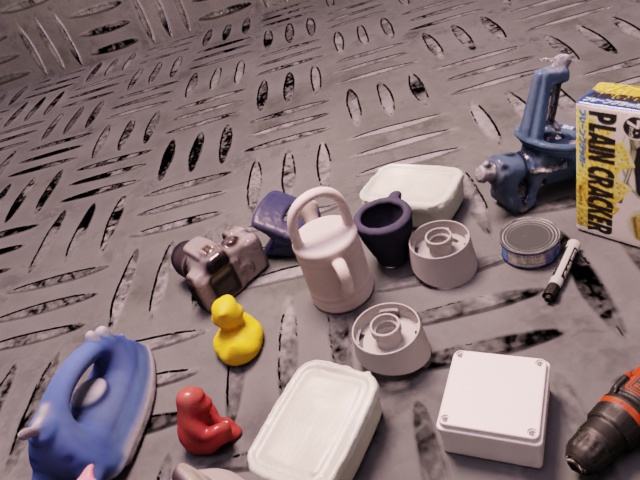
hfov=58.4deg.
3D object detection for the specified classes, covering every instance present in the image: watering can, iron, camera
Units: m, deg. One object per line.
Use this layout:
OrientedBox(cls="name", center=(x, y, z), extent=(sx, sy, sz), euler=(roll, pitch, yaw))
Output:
OrientedBox(cls="watering can", center=(0.006, 0.004, 0.848), extent=(0.101, 0.194, 0.172), euler=(-37, 40, -23))
OrientedBox(cls="iron", center=(-0.308, 0.203, 0.774), extent=(0.118, 0.142, 0.258), euler=(-9, 37, 14))
OrientedBox(cls="camera", center=(-0.187, 0.029, 0.982), extent=(0.136, 0.101, 0.143), euler=(22, 52, 42))

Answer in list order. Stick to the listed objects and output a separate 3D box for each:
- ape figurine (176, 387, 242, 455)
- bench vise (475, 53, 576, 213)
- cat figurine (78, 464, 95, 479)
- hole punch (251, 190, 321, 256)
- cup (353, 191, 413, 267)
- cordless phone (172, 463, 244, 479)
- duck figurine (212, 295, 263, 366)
OrientedBox(cls="ape figurine", center=(-0.151, 0.221, 0.722), extent=(0.076, 0.092, 0.077), euler=(-23, 36, -5))
OrientedBox(cls="bench vise", center=(0.341, -0.160, 0.889), extent=(0.208, 0.220, 0.121), euler=(-38, 40, -24))
OrientedBox(cls="cat figurine", center=(-0.266, 0.320, 0.623), extent=(0.067, 0.118, 0.128), euler=(7, 43, 31))
OrientedBox(cls="hole punch", center=(-0.054, -0.032, 1.011), extent=(0.100, 0.091, 0.109), euler=(0, 40, 24))
OrientedBox(cls="cup", center=(0.111, -0.014, 0.909), extent=(0.091, 0.095, 0.118), euler=(3, 42, 28))
OrientedBox(cls="cordless phone", center=(-0.110, 0.259, 0.575), extent=(0.147, 0.185, 0.094), euler=(18, 50, 40))
OrientedBox(cls="duck figurine", center=(-0.130, 0.126, 0.843), extent=(0.077, 0.086, 0.104), euler=(-19, 36, 0))
